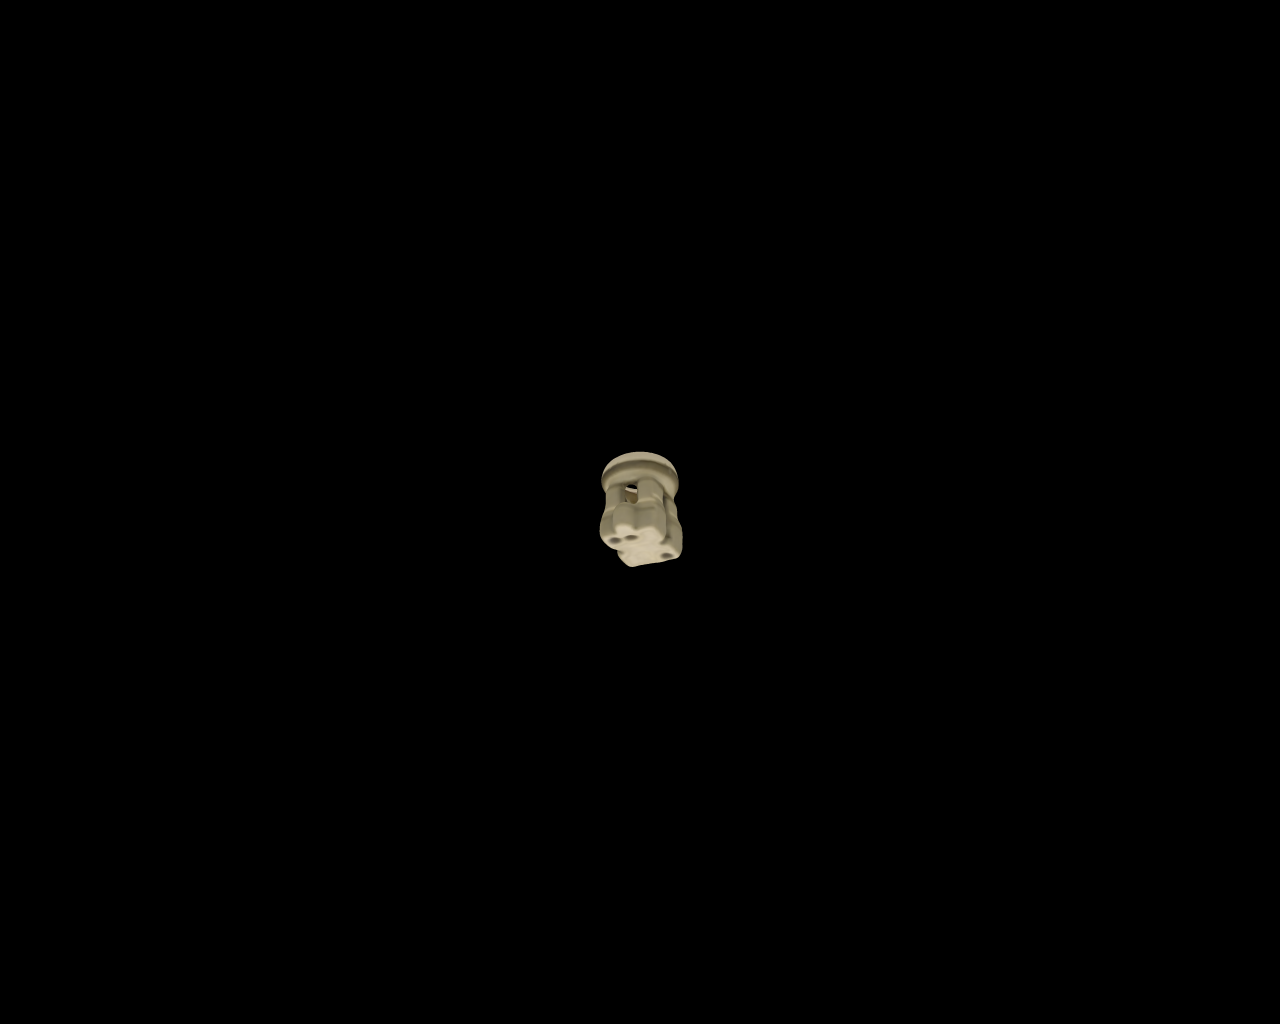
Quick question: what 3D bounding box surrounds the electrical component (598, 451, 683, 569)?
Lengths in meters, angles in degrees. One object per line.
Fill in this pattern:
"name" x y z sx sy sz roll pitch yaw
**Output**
"electrical component" 0.001 -0.003 0.650 0.048 0.055 0.066 -12 -33 19
